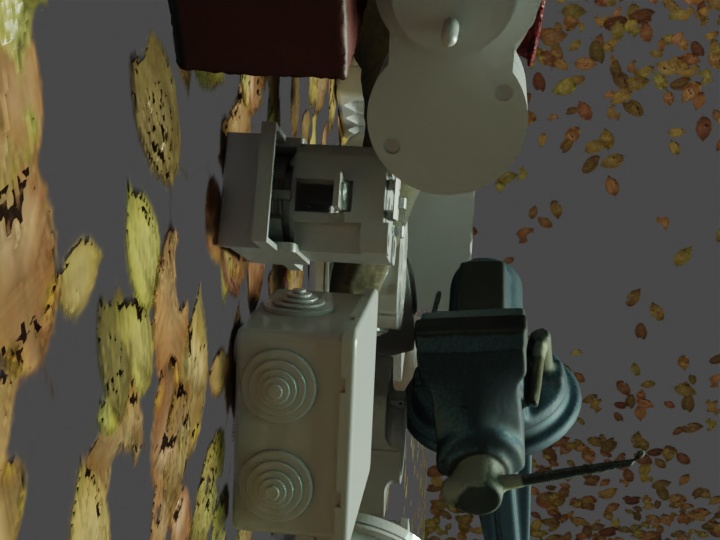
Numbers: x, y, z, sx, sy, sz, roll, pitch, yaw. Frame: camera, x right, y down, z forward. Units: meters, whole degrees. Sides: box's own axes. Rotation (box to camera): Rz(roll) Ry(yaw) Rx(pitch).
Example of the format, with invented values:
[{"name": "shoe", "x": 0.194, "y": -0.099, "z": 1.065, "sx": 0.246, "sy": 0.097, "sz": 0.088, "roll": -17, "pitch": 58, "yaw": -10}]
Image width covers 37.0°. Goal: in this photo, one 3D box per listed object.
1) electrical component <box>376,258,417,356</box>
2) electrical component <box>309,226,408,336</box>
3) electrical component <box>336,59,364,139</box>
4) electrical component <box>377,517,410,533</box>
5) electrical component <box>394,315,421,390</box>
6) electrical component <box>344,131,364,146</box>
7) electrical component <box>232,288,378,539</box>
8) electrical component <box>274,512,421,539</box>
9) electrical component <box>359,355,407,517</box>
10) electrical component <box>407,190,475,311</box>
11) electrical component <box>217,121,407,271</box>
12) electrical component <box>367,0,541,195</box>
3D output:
[{"name": "electrical component", "x": 0.005, "y": 0.016, "z": 0.747, "sx": 0.099, "sy": 0.064, "sz": 0.099, "roll": 173, "pitch": -90, "yaw": -87}, {"name": "electrical component", "x": 0.000, "y": 0.000, "z": 0.626, "sx": 0.080, "sy": 0.051, "sz": 0.080, "roll": 3, "pitch": 90, "yaw": -84}, {"name": "electrical component", "x": 0.014, "y": -0.132, "z": 0.703, "sx": 0.065, "sy": 0.047, "sz": 0.076, "roll": 80, "pitch": 16, "yaw": -71}, {"name": "electrical component", "x": 0.001, "y": 0.242, "z": 0.735, "sx": 0.186, "sy": 0.060, "sz": 0.105, "roll": 82, "pitch": 13, "yaw": -63}, {"name": "electrical component", "x": 0.050, "y": 0.084, "z": 0.957, "sx": 0.096, "sy": 0.061, "sz": 0.061, "roll": 23, "pitch": -65, "yaw": 53}, {"name": "electrical component", "x": 0.006, "y": -0.059, "z": 0.680, "sx": 0.079, "sy": 0.044, "sz": 0.077, "roll": 85, "pitch": 10, "yaw": -54}, {"name": "electrical component", "x": -0.022, "y": 0.057, "z": 0.455, "sx": 0.099, "sy": 0.048, "sz": 0.099, "roll": -58, "pitch": 151, "yaw": -78}, {"name": "electrical component", "x": -0.007, "y": 0.154, "z": 0.521, "sx": 0.080, "sy": 0.080, "sz": 0.051, "roll": 87, "pitch": 14, "yaw": -50}, {"name": "electrical component", "x": -0.001, "y": 0.099, "z": 0.649, "sx": 0.050, "sy": 0.056, "sz": 0.089, "roll": -77, "pitch": 169, "yaw": -59}, {"name": "electrical component", "x": 0.041, "y": -0.051, "z": 0.806, "sx": 0.061, "sy": 0.089, "sz": 0.150, "roll": -72, "pitch": 164, "yaw": -68}, {"name": "electrical component", "x": -0.016, "y": -0.024, "z": 0.399, "sx": 0.081, "sy": 0.064, "sz": 0.042, "roll": 51, "pitch": 44, "yaw": -82}, {"name": "electrical component", "x": 0.030, "y": -0.088, "z": 0.328, "sx": 0.073, "sy": 0.052, "sz": 0.138, "roll": -74, "pitch": 167, "yaw": -64}]
